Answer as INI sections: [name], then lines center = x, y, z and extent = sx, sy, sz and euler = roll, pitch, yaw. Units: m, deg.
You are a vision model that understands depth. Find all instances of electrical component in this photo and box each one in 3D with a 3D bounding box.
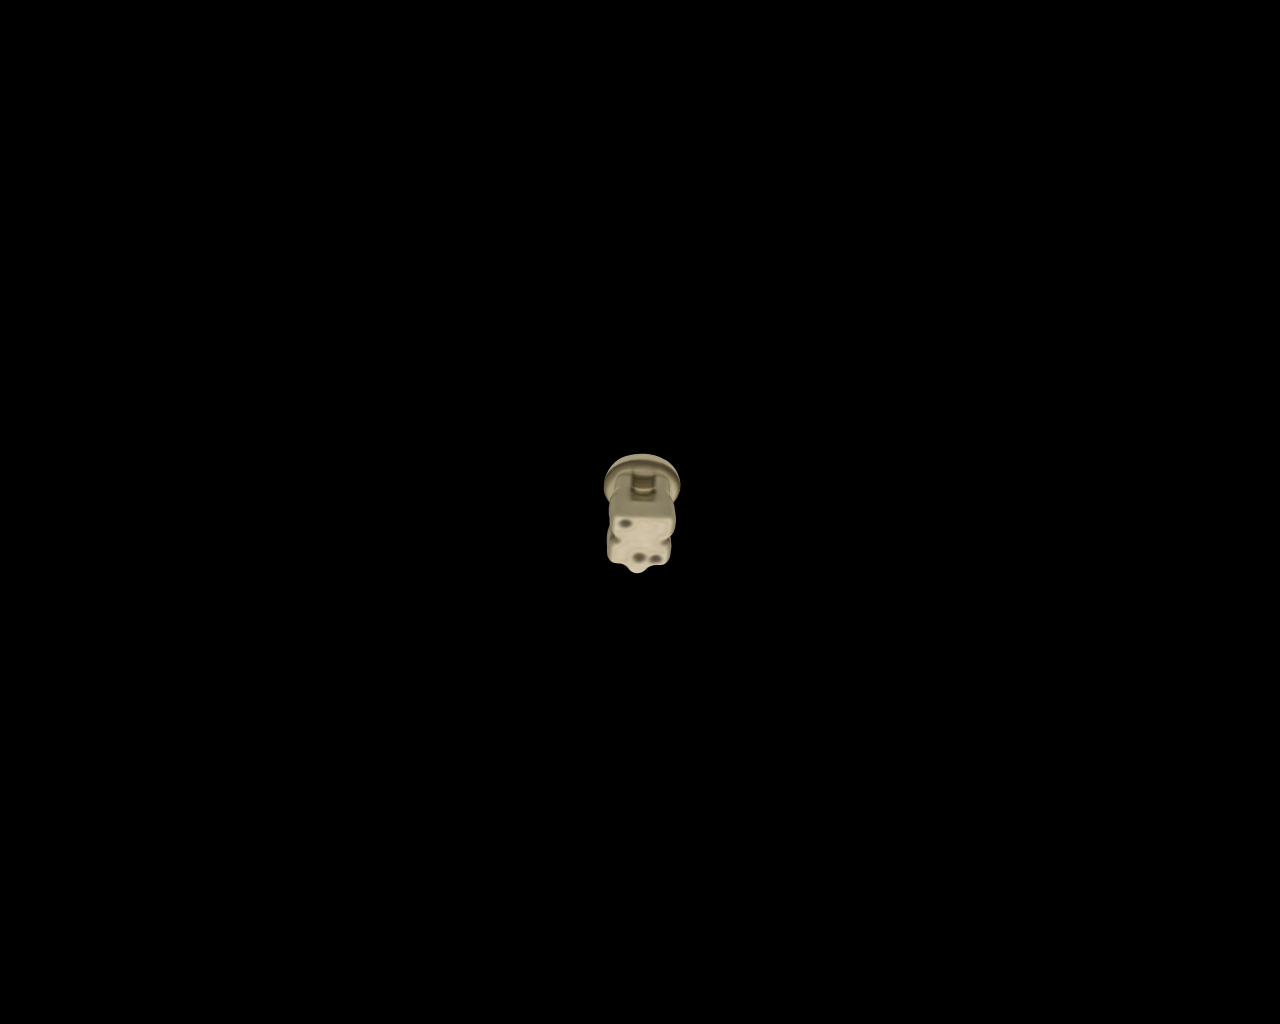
[electrical component]
center = 0.001, -0.003, 0.650
extent = 0.048, 0.055, 0.066
euler = 4, -43, -4
